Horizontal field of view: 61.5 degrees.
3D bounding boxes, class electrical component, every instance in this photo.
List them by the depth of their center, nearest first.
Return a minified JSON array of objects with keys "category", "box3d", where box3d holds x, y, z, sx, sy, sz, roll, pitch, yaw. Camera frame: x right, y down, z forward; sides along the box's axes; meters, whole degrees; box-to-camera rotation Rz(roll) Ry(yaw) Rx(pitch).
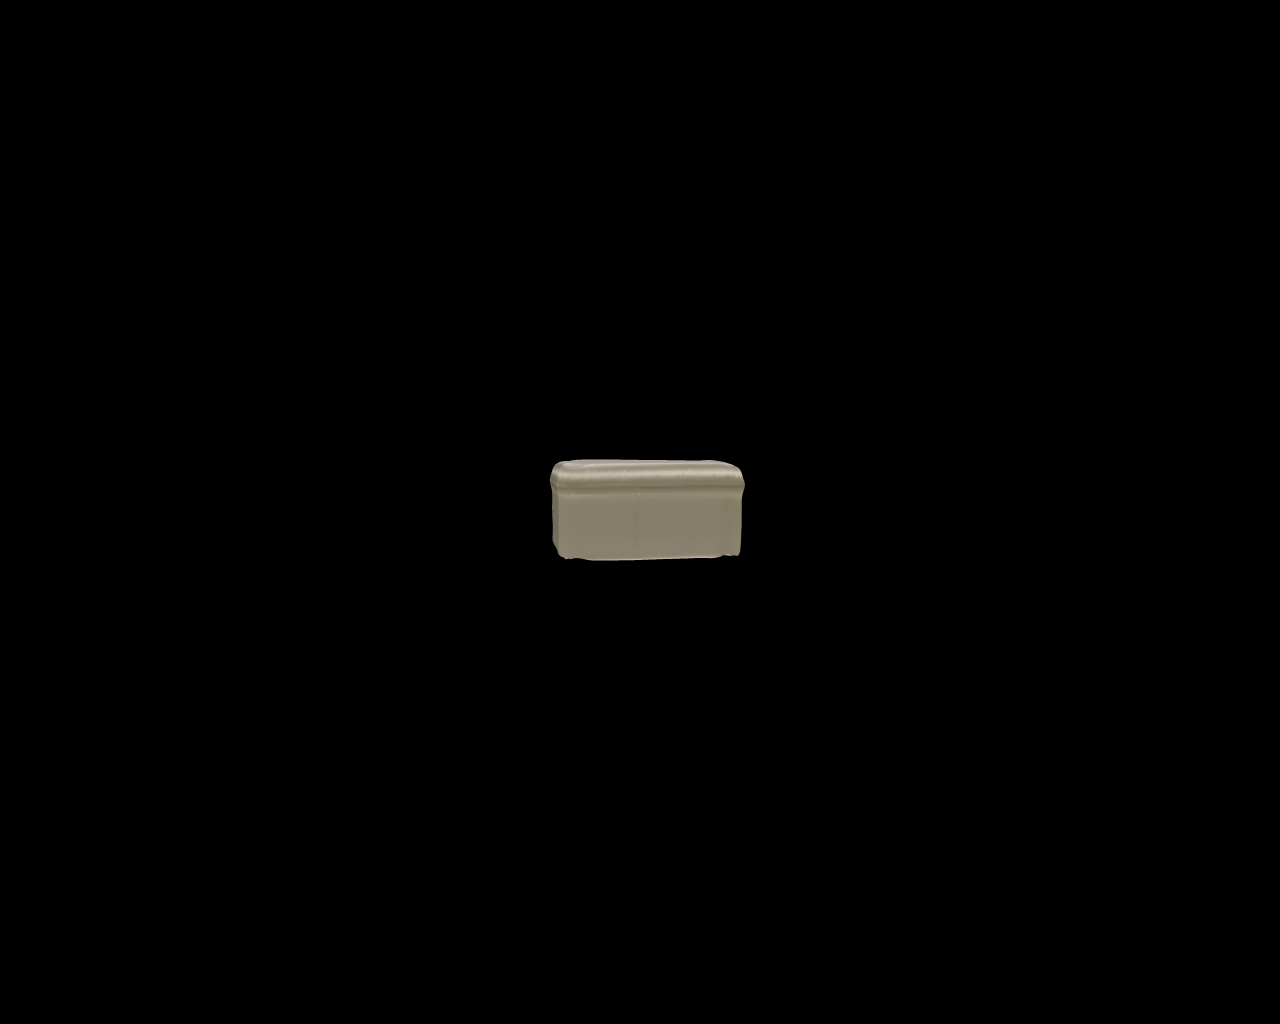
[{"category":"electrical component","box3d":[0.001,-0.003,0.650,0.109,0.056,0.109,0,4,-7]}]
